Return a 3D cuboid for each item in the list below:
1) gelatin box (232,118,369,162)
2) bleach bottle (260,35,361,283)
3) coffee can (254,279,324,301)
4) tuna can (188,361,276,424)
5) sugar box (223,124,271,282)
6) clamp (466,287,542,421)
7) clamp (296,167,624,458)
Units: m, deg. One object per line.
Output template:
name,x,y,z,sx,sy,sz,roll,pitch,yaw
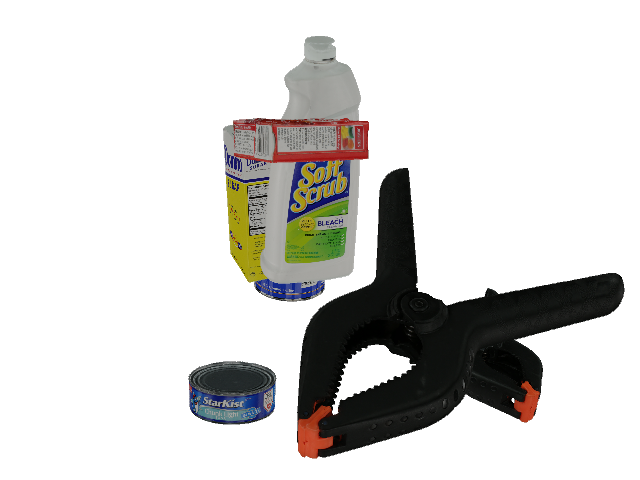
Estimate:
gelatin box,-0.016,-0.073,0.769,0.073,0.030,0.089,-3,8,-22
bleach bottle,-0.011,-0.082,1.088,0.102,0.251,0.068,-5,27,-12
coffee can,-0.040,0.000,1.500,0.103,0.140,0.103,3,25,-1
tuna can,-0.086,0.149,1.047,0.086,0.034,0.086,1,14,-1
sugar box,-0.087,-0.048,1.311,0.048,0.176,0.093,-12,26,-16
clamp,0.144,0.092,0.922,0.120,0.039,0.172,-17,38,-26
clamp,0.049,0.040,0.605,0.165,0.036,0.209,35,54,30
